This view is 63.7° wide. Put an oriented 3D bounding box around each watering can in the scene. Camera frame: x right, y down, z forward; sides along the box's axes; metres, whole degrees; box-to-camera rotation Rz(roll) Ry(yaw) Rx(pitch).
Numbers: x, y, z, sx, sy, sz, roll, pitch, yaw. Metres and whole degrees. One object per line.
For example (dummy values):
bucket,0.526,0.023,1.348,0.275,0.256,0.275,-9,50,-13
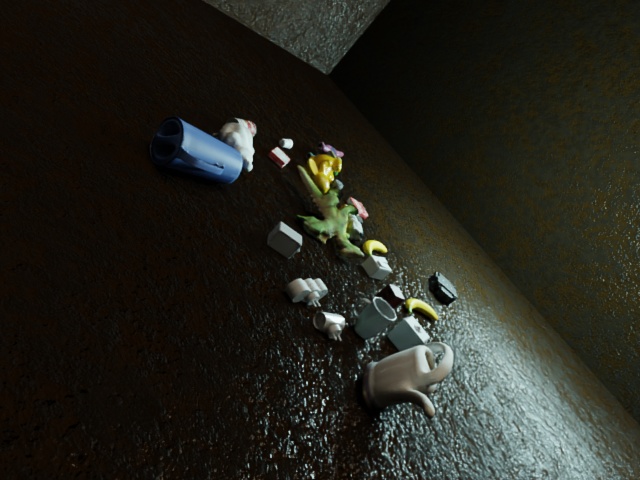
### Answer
watering can,0.192,0.326,1.174,0.104,0.222,0.351,62,23,-2

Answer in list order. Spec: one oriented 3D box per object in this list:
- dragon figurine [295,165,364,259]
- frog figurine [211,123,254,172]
dragon figurine,0.005,-0.089,1.766,0.412,0.120,0.246,45,29,8
frog figurine,-0.261,-0.304,1.671,0.162,0.123,0.135,45,-1,37
